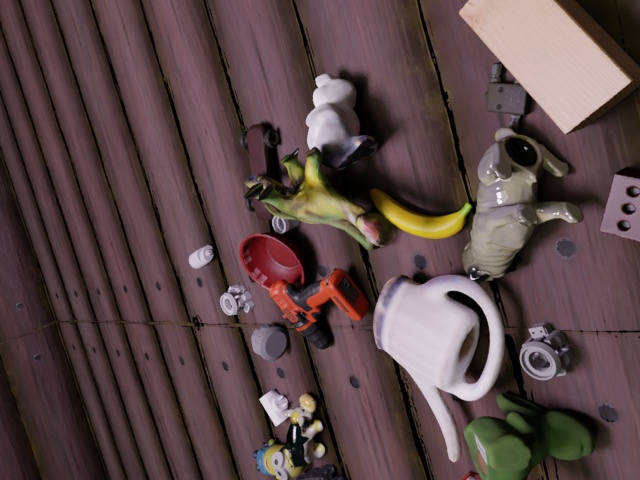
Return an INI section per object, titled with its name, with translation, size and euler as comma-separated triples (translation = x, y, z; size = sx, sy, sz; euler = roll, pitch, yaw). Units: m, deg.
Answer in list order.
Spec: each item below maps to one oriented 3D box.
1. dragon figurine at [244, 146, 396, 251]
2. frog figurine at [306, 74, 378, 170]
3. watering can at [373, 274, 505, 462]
[dragon figurine]
translation = 0.003, -0.046, 0.912
size = 0.241, 0.123, 0.411
euler = 39, 173, -18
[frog figurine]
translation = 0.020, -0.204, 0.874
size = 0.121, 0.138, 0.160
euler = -38, 79, 28
[watering can]
translation = 0.187, 0.200, 0.874
size = 0.226, 0.105, 0.341
euler = 27, 122, 36
